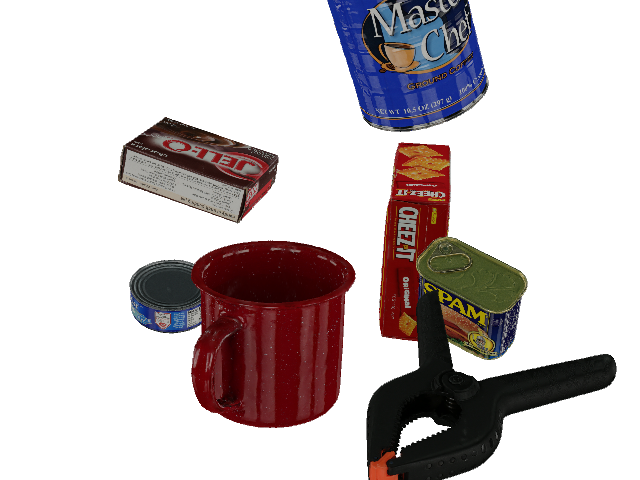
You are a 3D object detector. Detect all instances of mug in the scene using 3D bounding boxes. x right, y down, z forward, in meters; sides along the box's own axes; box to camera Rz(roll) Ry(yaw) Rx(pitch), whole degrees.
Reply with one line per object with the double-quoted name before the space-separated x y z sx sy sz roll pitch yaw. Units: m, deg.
"mug" -0.034 0.058 0.608 0.093 0.081 0.117 13 24 25

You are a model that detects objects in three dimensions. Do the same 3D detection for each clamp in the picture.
"clamp" 0.090 0.107 0.766 0.165 0.036 0.209 24 40 37

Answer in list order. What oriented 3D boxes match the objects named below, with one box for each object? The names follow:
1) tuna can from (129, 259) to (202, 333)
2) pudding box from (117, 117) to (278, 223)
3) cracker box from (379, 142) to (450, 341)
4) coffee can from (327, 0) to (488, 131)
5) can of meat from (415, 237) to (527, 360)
"tuna can" -0.155 0.058 1.110 0.086 0.034 0.086 3 34 -2
"pudding box" -0.102 -0.061 0.906 0.113 0.039 0.090 17 24 8
"cracker box" 0.110 -0.004 1.218 0.072 0.164 0.213 4 22 6
"coffee can" 0.061 -0.168 0.800 0.103 0.140 0.103 -14 33 9
"can of meat" 0.140 0.057 1.014 0.102 0.084 0.057 28 56 25
